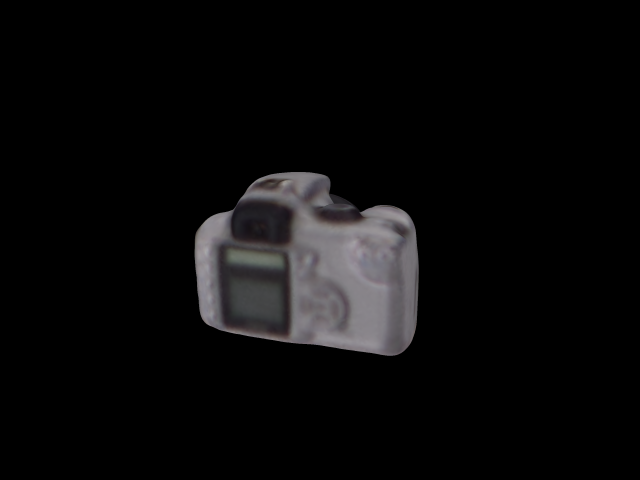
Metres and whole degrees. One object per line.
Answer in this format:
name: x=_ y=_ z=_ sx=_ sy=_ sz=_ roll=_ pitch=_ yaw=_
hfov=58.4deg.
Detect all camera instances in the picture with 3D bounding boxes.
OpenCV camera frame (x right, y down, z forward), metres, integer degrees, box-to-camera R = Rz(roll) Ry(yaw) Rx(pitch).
camera: x=0.004 y=0.001 z=0.400 sx=0.142 sy=0.101 sz=0.137 roll=6 pitch=17 yaw=19
